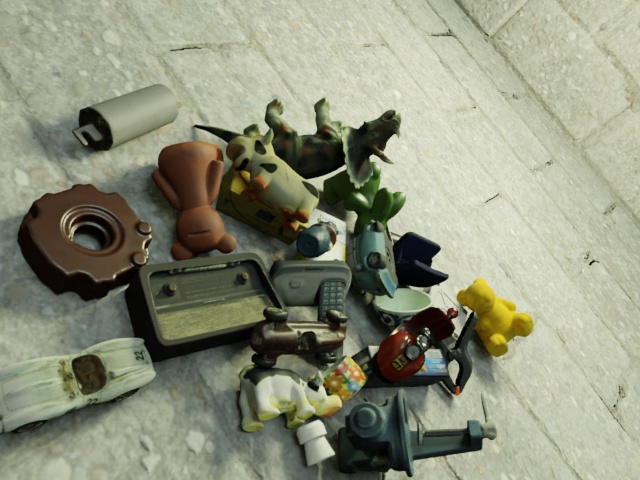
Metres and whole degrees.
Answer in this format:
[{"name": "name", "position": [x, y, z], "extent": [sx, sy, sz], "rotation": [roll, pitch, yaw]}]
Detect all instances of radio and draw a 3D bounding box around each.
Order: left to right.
[{"name": "radio", "position": [-0.173, 0.096, 0.831], "extent": [0.229, 0.073, 0.131], "rotation": [-5, 63, -45]}]

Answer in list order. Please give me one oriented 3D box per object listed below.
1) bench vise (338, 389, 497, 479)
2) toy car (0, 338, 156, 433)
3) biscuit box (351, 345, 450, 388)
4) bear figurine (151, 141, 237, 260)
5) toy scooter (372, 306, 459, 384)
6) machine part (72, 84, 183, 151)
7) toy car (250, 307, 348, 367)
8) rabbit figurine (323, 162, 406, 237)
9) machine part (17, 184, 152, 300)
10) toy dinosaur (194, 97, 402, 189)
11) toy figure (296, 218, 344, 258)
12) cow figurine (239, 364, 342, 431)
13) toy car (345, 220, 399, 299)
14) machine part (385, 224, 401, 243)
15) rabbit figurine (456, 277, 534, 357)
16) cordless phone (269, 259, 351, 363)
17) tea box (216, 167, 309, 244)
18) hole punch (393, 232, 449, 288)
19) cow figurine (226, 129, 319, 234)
[{"name": "bench vise", "position": [0.140, 0.303, 0.806], "extent": [0.129, 0.241, 0.223], "rotation": [-86, 164, -49]}, {"name": "toy car", "position": [-0.304, 0.174, 0.665], "extent": [0.201, 0.056, 0.073], "rotation": [-8, 65, -45]}, {"name": "biscuit box", "position": [0.153, 0.239, 1.012], "extent": [0.202, 0.063, 0.059], "rotation": [11, 51, -36]}, {"name": "bear figurine", "position": [-0.209, -0.067, 0.921], "extent": [0.132, 0.120, 0.195], "rotation": [-137, -147, -84]}, {"name": "toy scooter", "position": [0.173, 0.171, 0.932], "extent": [0.075, 0.135, 0.184], "rotation": [52, 40, 5]}, {"name": "machine part", "position": [-0.333, -0.219, 0.947], "extent": [0.079, 0.079, 0.243], "rotation": [47, 41, -1]}, {"name": "toy car", "position": [-0.024, 0.156, 0.859], "extent": [0.202, 0.053, 0.089], "rotation": [11, 94, -43]}, {"name": "rabbit figurine", "position": [0.110, -0.075, 1.185], "extent": [0.121, 0.159, 0.170], "rotation": [-1, 74, -53]}, {"name": "machine part", "position": [-0.337, -0.002, 0.782], "extent": [0.179, 0.056, 0.179], "rotation": [22, 46, -25]}, {"name": "toy dinosaur", "position": [-0.039, -0.180, 1.083], "extent": [0.405, 0.131, 0.192], "rotation": [-10, 57, -6]}, {"name": "toy figure", "position": [-0.003, -0.005, 0.994], "extent": [0.064, 0.058, 0.154], "rotation": [55, 18, 0]}, {"name": "cow figurine", "position": [-0.046, 0.238, 0.837], "extent": [0.167, 0.068, 0.098], "rotation": [10, 46, -37]}, {"name": "toy car", "position": [0.095, 0.043, 1.086], "extent": [0.109, 0.103, 0.162], "rotation": [55, 24, -49]}, {"name": "machine part", "position": [0.175, -0.002, 1.251], "extent": [0.139, 0.039, 0.084], "rotation": [12, 43, -32]}, {"name": "rabbit figurine", "position": [0.383, 0.151, 1.221], "extent": [0.173, 0.122, 0.162], "rotation": [46, 13, -34]}, {"name": "cordless phone", "position": [-0.022, 0.124, 0.940], "extent": [0.146, 0.089, 0.184], "rotation": [0, 90, -18]}, {"name": "tea box", "position": [-0.105, -0.074, 1.037], "extent": [0.169, 0.068, 0.098], "rotation": [24, 46, -24]}, {"name": "hole punch", "position": [0.201, 0.060, 1.158], "extent": [0.142, 0.115, 0.092], "rotation": [19, 40, -32]}, {"name": "cow figurine", "position": [-0.085, -0.117, 0.972], "extent": [0.195, 0.085, 0.127], "rotation": [38, 49, -8]}]
